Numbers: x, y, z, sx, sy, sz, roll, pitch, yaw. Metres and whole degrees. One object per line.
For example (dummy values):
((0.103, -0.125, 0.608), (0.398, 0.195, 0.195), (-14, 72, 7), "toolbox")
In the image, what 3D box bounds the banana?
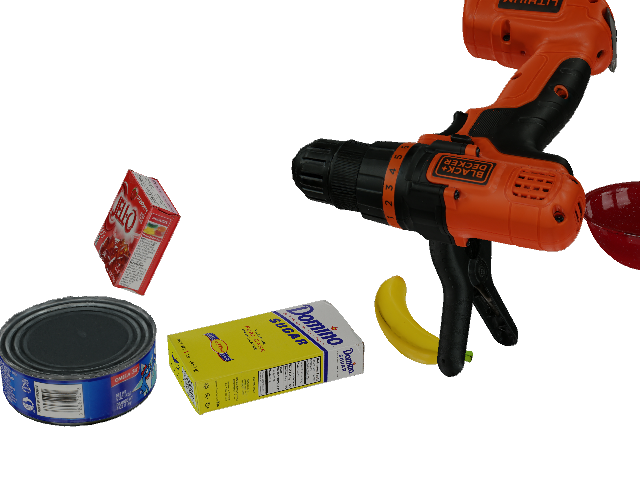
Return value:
((0.099, 0.093, 1.216), (0.069, 0.037, 0.198), (6, 23, -24), "banana")

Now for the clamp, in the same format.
((0.129, 0.038, 0.972), (0.039, 0.171, 0.120), (-11, 12, 35), "clamp")

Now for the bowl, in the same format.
((0.348, -0.010, 1.106), (0.162, 0.055, 0.162), (-3, 23, 1), "bowl")

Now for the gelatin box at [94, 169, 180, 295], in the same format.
((-0.150, -0.008, 0.863), (0.030, 0.073, 0.089), (20, 14, -29), "gelatin box")

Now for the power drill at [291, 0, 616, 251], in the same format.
((0.094, -0.080, 0.668), (0.185, 0.187, 0.057), (13, -32, 26), "power drill")

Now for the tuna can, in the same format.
((-0.133, 0.065, 0.590), (0.086, 0.034, 0.086), (1, 26, -1), "tuna can")

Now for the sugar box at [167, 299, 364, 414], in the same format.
((-0.054, 0.112, 1.060), (0.176, 0.048, 0.093), (-14, 32, -20), "sugar box")
